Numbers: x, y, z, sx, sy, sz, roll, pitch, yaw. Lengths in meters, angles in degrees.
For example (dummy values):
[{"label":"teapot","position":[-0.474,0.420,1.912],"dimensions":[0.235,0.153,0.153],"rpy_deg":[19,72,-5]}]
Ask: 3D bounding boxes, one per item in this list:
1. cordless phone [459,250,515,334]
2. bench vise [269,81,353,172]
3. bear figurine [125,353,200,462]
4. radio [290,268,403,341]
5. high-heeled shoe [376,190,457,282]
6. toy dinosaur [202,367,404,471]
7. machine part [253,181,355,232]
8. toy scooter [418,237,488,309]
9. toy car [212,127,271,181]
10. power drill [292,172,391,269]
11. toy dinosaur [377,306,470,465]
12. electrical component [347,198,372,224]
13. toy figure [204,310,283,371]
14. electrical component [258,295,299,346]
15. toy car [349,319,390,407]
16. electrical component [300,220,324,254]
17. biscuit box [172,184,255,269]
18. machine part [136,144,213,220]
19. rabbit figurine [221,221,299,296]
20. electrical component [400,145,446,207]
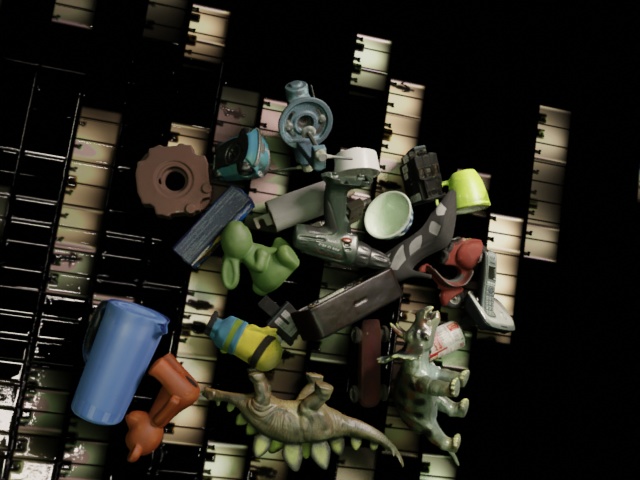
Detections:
[{"label":"cordless phone","position":[0.402,0.122,1.262],"dimensions":[0.146,0.089,0.184],"rpy_deg":[15,82,-42]},{"label":"bench vise","position":[-0.029,-0.214,1.164],"dimensions":[0.129,0.241,0.223],"rpy_deg":[-6,128,-17]},{"label":"bear figurine","position":[-0.354,0.355,1.136],"dimensions":[0.196,0.120,0.132],"rpy_deg":[-44,89,-4]},{"label":"radio","position":[0.056,0.142,1.182],"dimensions":[0.229,0.131,0.073],"rpy_deg":[-23,88,-27]},{"label":"high-heeled shoe","position":[0.226,-0.012,1.265],"dimensions":[0.145,0.086,0.248],"rpy_deg":[14,76,32]},{"label":"toy dinosaur","position":[-0.034,0.398,1.190],"dimensions":[0.472,0.105,0.198],"rpy_deg":[10,91,1]},{"label":"machine part","position":[-0.037,-0.081,1.237],"dimensions":[0.243,0.079,0.079],"rpy_deg":[-20,89,-9]},{"label":"toy scooter","position":[0.312,0.063,1.281],"dimensions":[0.135,0.075,0.184],"rpy_deg":[29,86,-8]},{"label":"toy car","position":[-0.166,-0.176,1.206],"dimensions":[0.103,0.162,0.109],"rpy_deg":[22,61,-45]},{"label":"power drill","position":[0.062,-0.042,1.186],"dimensions":[0.232,0.086,0.207],"rpy_deg":[8,114,-6]},{"label":"toy dinosaur","position":[0.229,0.352,1.207],"dimensions":[0.192,0.131,0.404],"rpy_deg":[12,120,30]},{"label":"electrical component","position":[0.080,-0.065,1.261],"dimensions":[0.094,0.063,0.021],"rpy_deg":[-28,59,-21]},{"label":"toy figure","position":[-0.169,0.225,1.183],"dimensions":[0.180,0.082,0.089],"rpy_deg":[23,58,-1]},{"label":"electrical component","position":[-0.087,0.175,1.224],"dimensions":[0.075,0.048,0.119],"rpy_deg":[-44,95,-10]},{"label":"toy car","position":[0.113,0.283,1.243],"dimensions":[0.089,0.053,0.202],"rpy_deg":[0,89,-15]},{"label":"electrical component","position":[-0.004,-0.004,1.251],"dimensions":[0.102,0.045,0.078],"rpy_deg":[-18,90,-10]},{"label":"biscuit box","position":[-0.235,-0.030,1.206],"dimensions":[0.063,0.059,0.202],"rpy_deg":[40,81,8]},{"label":"machine part","position":[-0.327,-0.132,1.207],"dimensions":[0.179,0.056,0.179],"rpy_deg":[1,85,-8]},{"label":"rabbit figurine","position":[-0.155,0.033,1.192],"dimensions":[0.170,0.121,0.159],"rpy_deg":[41,102,-18]},{"label":"electrical component","position":[0.238,-0.151,1.266],"dimensions":[0.058,0.115,0.134],"rpy_deg":[-13,90,-12]}]
